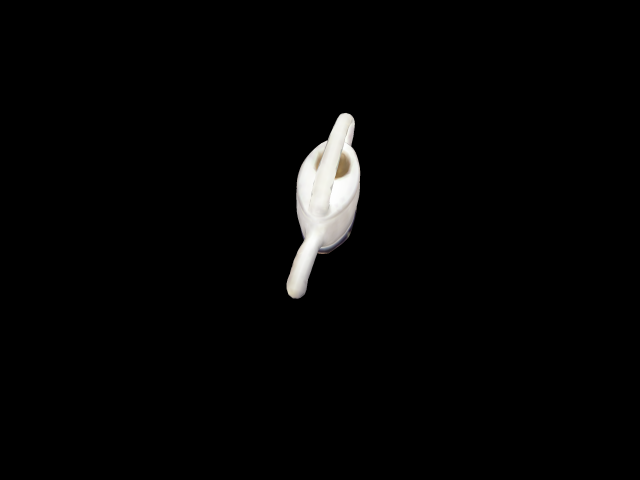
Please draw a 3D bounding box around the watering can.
[{"bbox_3d":[0.003,-0.043,0.850,0.104,0.354,0.220,14,-25,6],"label":"watering can"}]
